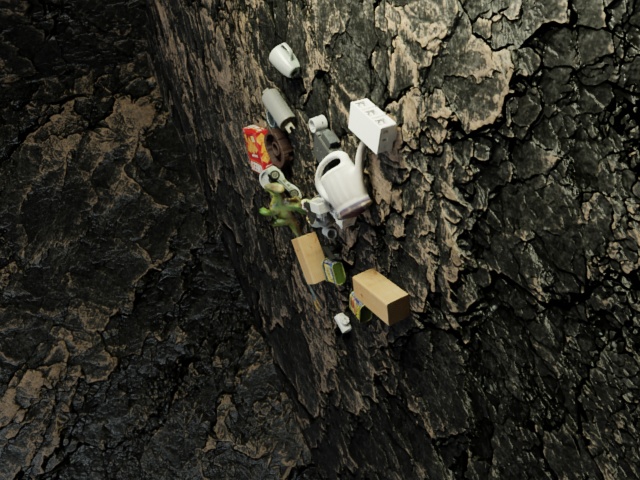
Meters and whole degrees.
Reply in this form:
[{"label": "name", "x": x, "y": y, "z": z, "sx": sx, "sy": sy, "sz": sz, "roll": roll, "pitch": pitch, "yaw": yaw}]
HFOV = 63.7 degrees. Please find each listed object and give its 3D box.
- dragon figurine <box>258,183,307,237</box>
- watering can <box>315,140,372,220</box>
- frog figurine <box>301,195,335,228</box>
[{"label": "dragon figurine", "x": -0.116, "y": -0.113, "z": 2.170, "sx": 0.243, "sy": 0.124, "sz": 0.404, "roll": 7, "pitch": 150, "yaw": 47}, {"label": "watering can", "x": 0.098, "y": -0.193, "z": 1.666, "sx": 0.343, "sy": 0.105, "sz": 0.225, "roll": -30, "pitch": 84, "yaw": 54}, {"label": "frog figurine", "x": 0.006, "y": -0.100, "z": 1.993, "sx": 0.139, "sy": 0.122, "sz": 0.157, "roll": 46, "pitch": -175, "yaw": 28}]
